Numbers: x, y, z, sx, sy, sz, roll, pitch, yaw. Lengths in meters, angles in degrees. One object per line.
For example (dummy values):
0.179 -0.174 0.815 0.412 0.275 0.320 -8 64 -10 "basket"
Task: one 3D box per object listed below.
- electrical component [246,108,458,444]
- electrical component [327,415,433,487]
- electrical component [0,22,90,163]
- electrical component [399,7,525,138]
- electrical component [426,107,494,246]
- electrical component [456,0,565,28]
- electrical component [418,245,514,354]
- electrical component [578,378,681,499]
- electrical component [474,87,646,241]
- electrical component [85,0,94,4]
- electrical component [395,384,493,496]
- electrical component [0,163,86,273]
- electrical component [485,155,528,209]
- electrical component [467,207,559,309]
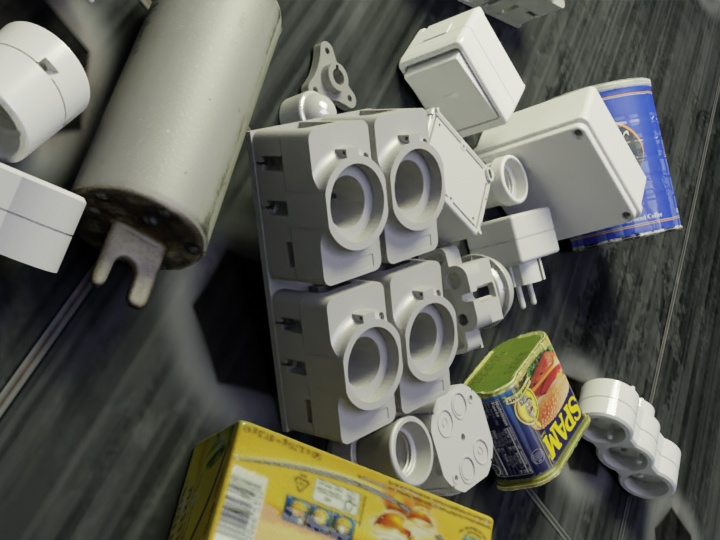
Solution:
0.000 0.000 0.661 0.105 0.060 0.186 -19 108 -45 "electrical component"
0.013 0.118 0.691 0.045 0.055 0.045 19 65 -47 "electrical component"
-0.169 -0.086 0.527 0.055 0.055 0.047 55 47 -25 "electrical component"
0.084 -0.146 0.854 0.096 0.062 0.061 54 43 -26 "electrical component"
0.052 -0.061 0.789 0.096 0.061 0.061 43 49 -35 "electrical component"
0.107 -0.290 0.927 0.186 0.060 0.105 6 75 -50 "electrical component"
0.078 0.019 0.802 0.057 0.058 0.078 -14 90 -49 "electrical component"
0.247 0.141 0.980 0.138 0.052 0.073 48 46 -30 "electrical component"
0.168 -0.084 0.904 0.108 0.109 0.056 52 41 -28 "electrical component"
-0.155 -0.181 0.578 0.083 0.047 0.075 -41 111 -49 "electrical component"
0.051 0.118 0.743 0.080 0.051 0.080 19 65 -47 "electrical component"
-0.196 -0.023 0.479 0.138 0.052 0.073 25 86 -45 "electrical component"
0.107 -0.068 0.872 0.040 0.046 0.040 19 65 -47 "electrical component"
0.129 -0.007 0.881 0.066 0.047 0.076 -15 91 -52 "electrical component"
